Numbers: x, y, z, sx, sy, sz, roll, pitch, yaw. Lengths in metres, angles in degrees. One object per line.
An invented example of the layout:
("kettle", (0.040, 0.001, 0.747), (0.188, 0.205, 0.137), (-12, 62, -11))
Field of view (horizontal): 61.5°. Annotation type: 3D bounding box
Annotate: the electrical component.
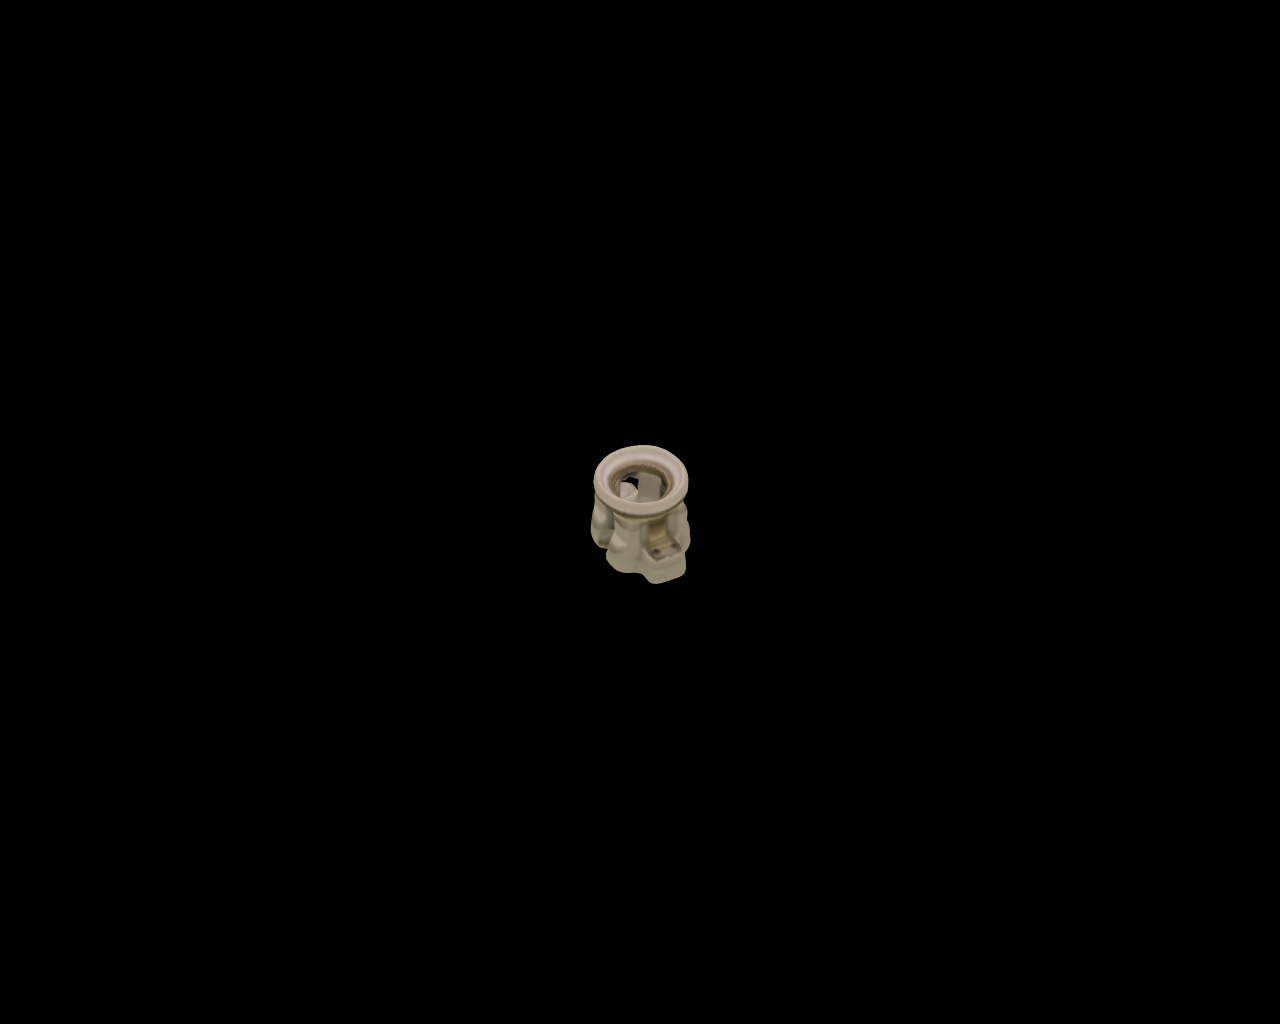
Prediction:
("electrical component", (0.001, -0.003, 0.650), (0.058, 0.056, 0.078), (-19, 46, -19))
